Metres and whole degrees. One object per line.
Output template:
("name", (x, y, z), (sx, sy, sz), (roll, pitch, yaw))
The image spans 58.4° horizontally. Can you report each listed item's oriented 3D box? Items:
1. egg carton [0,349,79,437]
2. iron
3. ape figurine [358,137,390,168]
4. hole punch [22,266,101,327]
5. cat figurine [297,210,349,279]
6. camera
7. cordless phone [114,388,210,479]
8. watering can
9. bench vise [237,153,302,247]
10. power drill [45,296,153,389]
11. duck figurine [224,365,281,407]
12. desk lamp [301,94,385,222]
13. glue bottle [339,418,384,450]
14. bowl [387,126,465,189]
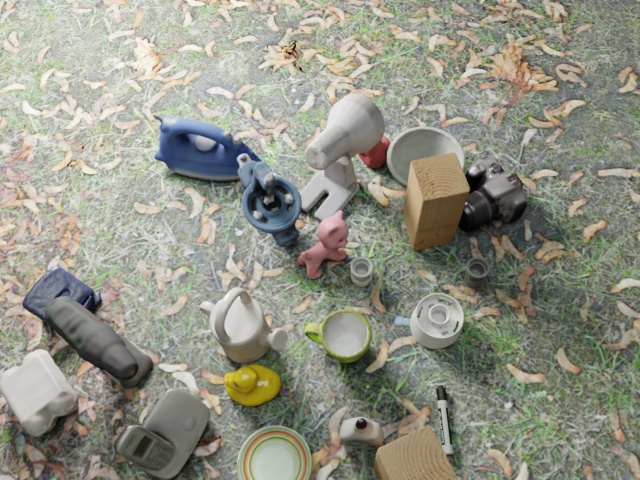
("egg carton", (-0.525, 0.284, 1.069), (0.107, 0.069, 0.150), (-40, 68, -16))
("iron", (-0.245, -0.215, 1.269), (0.258, 0.141, 0.119), (12, 64, 9))
("ape figurine", (0.120, -0.210, 1.275), (0.077, 0.092, 0.076), (0, 63, 3))
("hole punch", (-0.511, 0.120, 1.140), (0.101, 0.091, 0.109), (26, 67, 16))
("cat figurine", (0.011, 0.004, 1.156), (0.128, 0.118, 0.067), (-38, 67, -15))
("camera", (0.341, -0.095, 1.198), (0.137, 0.101, 0.143), (-28, 65, -11))
("cordless phone", (-0.270, 0.319, 0.971), (0.094, 0.185, 0.148), (21, 66, 14))
("watering can", (-0.142, 0.152, 1.045), (0.172, 0.194, 0.101), (3, 63, 5))
("bench vise", (-0.126, -0.103, 1.161), (0.207, 0.220, 0.122), (38, 71, 20))
("power drill", (-0.381, 0.196, 1.028), (0.229, 0.208, 0.076), (32, 69, 18))
("duck figurine", (-0.126, 0.260, 1.050), (0.104, 0.086, 0.077), (-2, 63, 2))
("desk lamp", (0.038, -0.170, 1.190), (0.117, 0.214, 0.203), (31, 69, 18))
("glue bottle", (0.070, 0.320, 0.959), (0.078, 0.173, 0.037), (7, 63, 7))
("bowl", (0.228, -0.162, 1.254), (0.167, 0.075, 0.167), (-1, 63, 3))
